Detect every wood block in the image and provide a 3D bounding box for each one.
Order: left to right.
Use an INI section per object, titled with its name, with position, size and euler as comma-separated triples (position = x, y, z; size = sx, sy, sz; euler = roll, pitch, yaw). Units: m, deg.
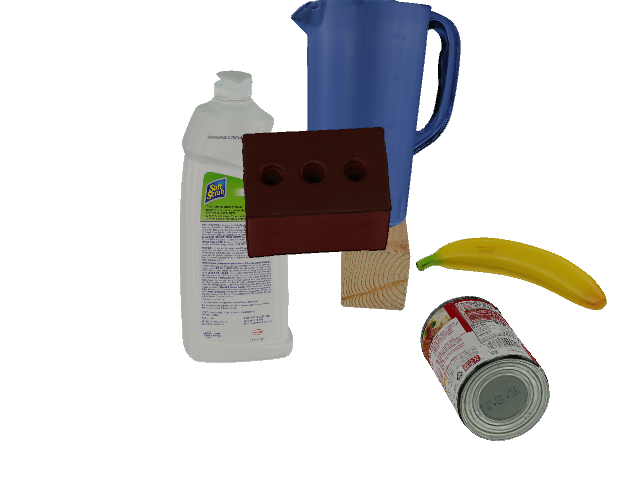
[wood block]
position = 0.077, 0.011, 1.547
size = 0.091, 0.090, 0.206
euler = 4, 26, -1

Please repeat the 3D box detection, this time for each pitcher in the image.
[pitcher]
position = 0.056, -0.139, 1.152
size = 0.149, 0.243, 0.144
euler = 8, 12, 26

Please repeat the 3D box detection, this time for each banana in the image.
[banana]
position = 0.202, 0.031, 1.098
size = 0.198, 0.037, 0.069
euler = 10, 47, 26

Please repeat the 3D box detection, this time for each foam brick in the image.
[foam brick]
position = -0.003, -0.026, 0.578
size = 0.078, 0.053, 0.051
euler = -4, -24, 0

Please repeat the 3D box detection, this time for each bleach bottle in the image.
[bleach bottle]
position = -0.070, -0.020, 0.922
size = 0.102, 0.251, 0.068
euler = -2, 22, -15

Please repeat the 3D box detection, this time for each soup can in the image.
[soup can]
position = 0.118, 0.091, 0.778
size = 0.068, 0.068, 0.102
euler = 0, 21, -10
